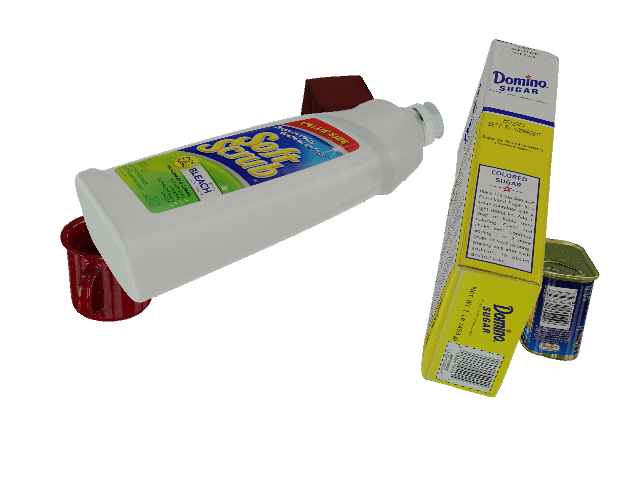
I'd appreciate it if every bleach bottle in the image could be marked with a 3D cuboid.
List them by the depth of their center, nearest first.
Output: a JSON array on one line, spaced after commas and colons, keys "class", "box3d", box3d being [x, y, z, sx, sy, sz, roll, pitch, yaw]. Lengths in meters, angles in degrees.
[{"class": "bleach bottle", "box3d": [-0.032, -0.045, 0.733, 0.250, 0.068, 0.103, -23, 41, -19]}]

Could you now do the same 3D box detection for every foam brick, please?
[{"class": "foam brick", "box3d": [0.014, -0.098, 0.937, 0.051, 0.078, 0.053, -4, 37, -16]}]

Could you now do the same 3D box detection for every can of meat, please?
[{"class": "can of meat", "box3d": [0.215, 0.053, 0.990, 0.057, 0.084, 0.102, 7, 18, -1]}]

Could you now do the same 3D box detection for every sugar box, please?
[{"class": "sugar box", "box3d": [0.092, -0.016, 0.564, 0.048, 0.176, 0.093, 15, -42, 4]}]

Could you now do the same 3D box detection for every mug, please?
[{"class": "mug", "box3d": [-0.213, 0.034, 1.061, 0.093, 0.081, 0.117, 7, 30, 6]}]
